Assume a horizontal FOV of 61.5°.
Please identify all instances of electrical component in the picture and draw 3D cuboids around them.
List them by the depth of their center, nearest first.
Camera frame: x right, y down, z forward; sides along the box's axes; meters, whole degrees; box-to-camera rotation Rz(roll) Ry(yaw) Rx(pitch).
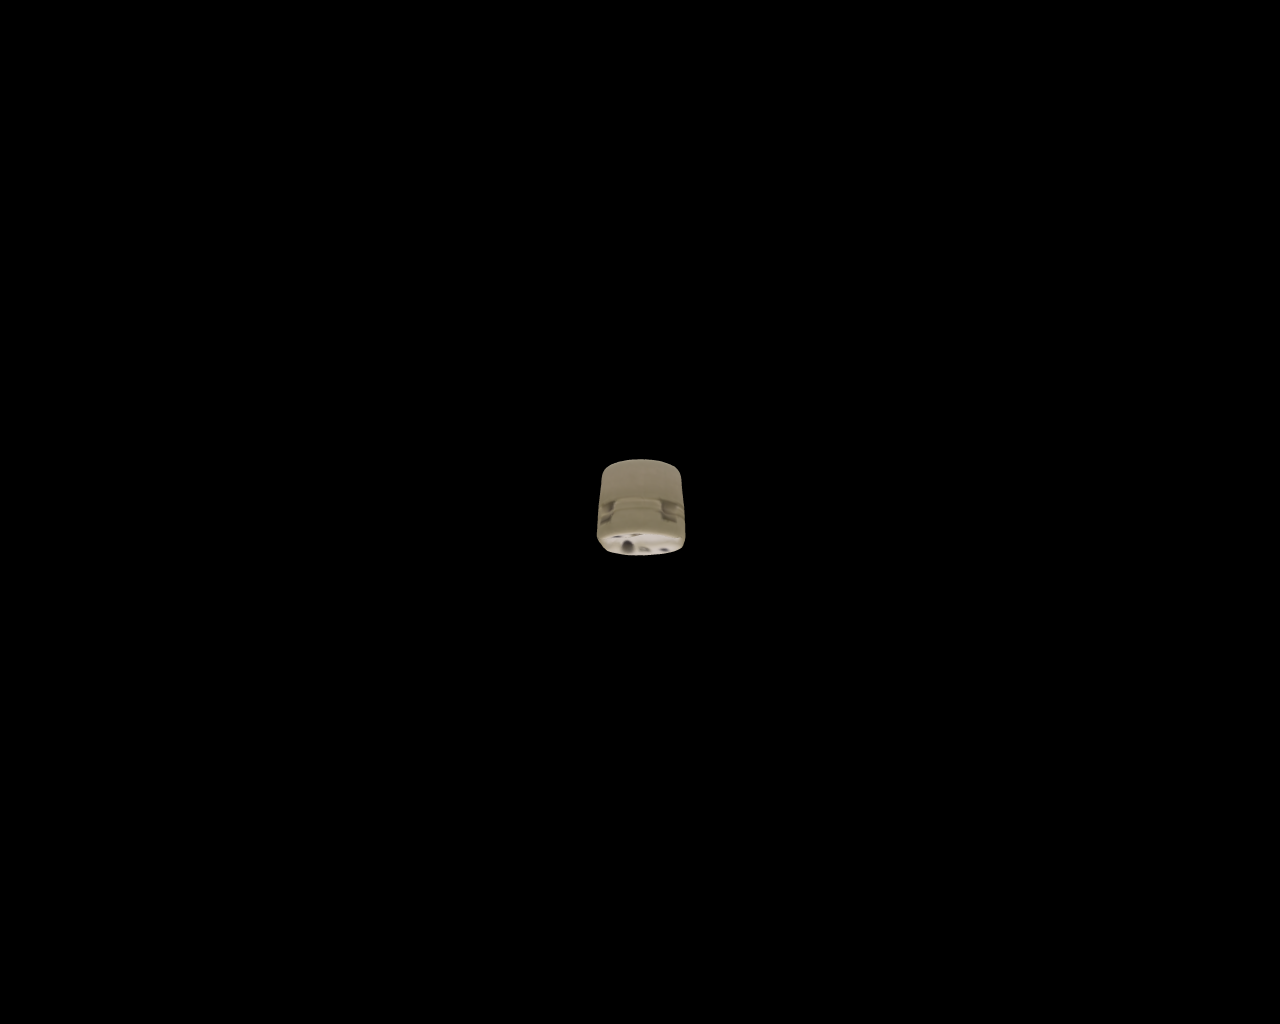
[{"bbox_3d":[0.001,-0.003,0.650,0.055,0.047,0.055,0,-18,0],"label":"electrical component"}]
